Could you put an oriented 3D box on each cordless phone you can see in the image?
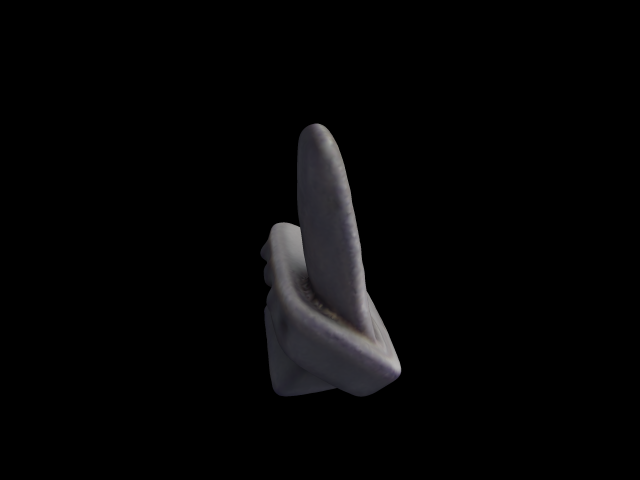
[{"bbox_3d":[0.004,0.001,0.400,0.094,0.185,0.147,-6,28,-11],"label":"cordless phone"}]
